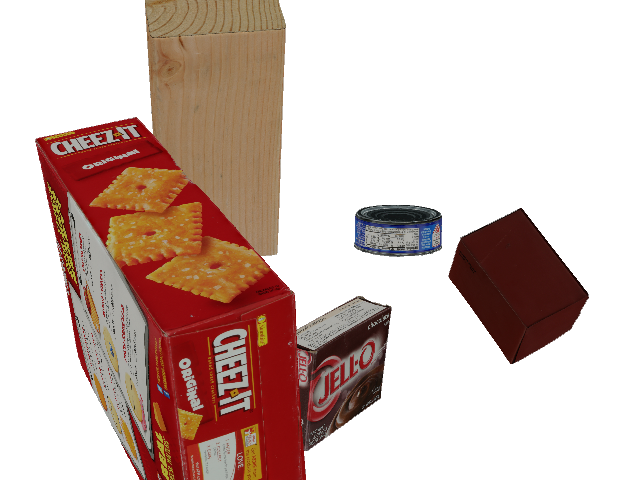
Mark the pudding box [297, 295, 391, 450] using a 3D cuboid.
[{"bbox_3d":[0.011,0.105,0.865,0.039,0.090,0.113,20,27,28],"label":"pudding box"}]

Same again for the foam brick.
[{"bbox_3d":[0.129,0.029,0.702,0.051,0.078,0.053,-24,-27,-17],"label":"foam brick"}]

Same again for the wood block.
[{"bbox_3d":[-0.079,-0.089,0.789,0.090,0.206,0.090,-5,44,-9],"label":"wood block"}]

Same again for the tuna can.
[{"bbox_3d":[0.075,-0.011,1.035,0.086,0.034,0.086,0,13,0],"label":"tuna can"}]

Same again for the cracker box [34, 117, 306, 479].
[{"bbox_3d":[-0.083,0.049,0.580,0.072,0.164,0.214,-16,35,-21],"label":"cracker box"}]
